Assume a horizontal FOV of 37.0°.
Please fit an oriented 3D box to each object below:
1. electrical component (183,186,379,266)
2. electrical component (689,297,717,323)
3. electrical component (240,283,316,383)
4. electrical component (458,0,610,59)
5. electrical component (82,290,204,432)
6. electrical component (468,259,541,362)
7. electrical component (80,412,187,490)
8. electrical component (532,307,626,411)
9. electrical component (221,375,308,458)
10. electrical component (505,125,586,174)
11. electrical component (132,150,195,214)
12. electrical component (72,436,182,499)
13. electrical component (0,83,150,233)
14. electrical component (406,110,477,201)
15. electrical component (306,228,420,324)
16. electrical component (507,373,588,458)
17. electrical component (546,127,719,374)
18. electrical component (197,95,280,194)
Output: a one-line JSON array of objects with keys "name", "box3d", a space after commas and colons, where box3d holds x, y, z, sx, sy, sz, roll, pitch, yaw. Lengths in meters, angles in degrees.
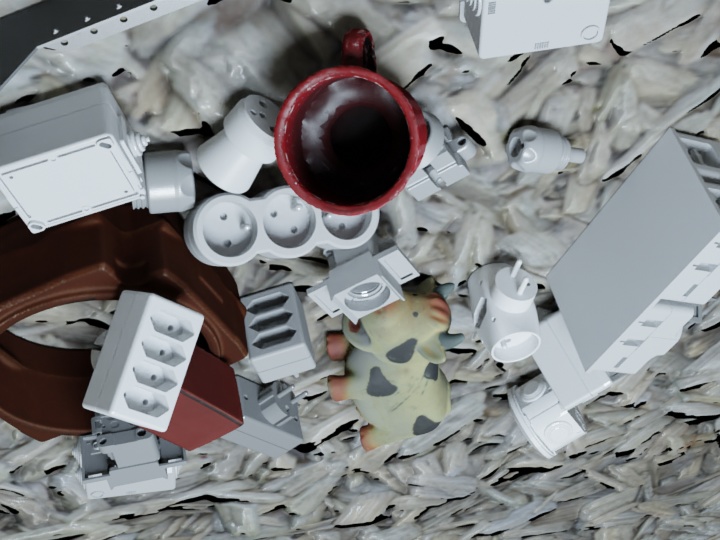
[{"name": "electrical component", "box3d": [-0.062, -0.035, 0.796, 0.138, 0.052, 0.074, -9, -176, -20]}, {"name": "electrical component", "box3d": [0.274, 0.006, 0.943, 0.042, 0.081, 0.064, 13, 163, -28]}, {"name": "electrical component", "box3d": [-0.064, 0.063, 0.906, 0.047, 0.065, 0.076, -17, 142, 3]}, {"name": "electrical component", "box3d": [0.112, -0.183, 0.674, 0.100, 0.048, 0.099, -9, 143, -5]}, {"name": "electrical component", "box3d": [-0.158, 0.060, 0.734, 0.076, 0.083, 0.047, 4, 162, 46]}, {"name": "electrical component", "box3d": [0.127, 0.025, 0.913, 0.043, 0.077, 0.079, -2, 140, -16]}, {"name": "electrical component", "box3d": [-0.179, 0.134, 0.839, 0.081, 0.042, 0.063, -11, 139, -7]}, {"name": "electrical component", "box3d": [0.196, 0.071, 0.987, 0.061, 0.096, 0.062, -35, 167, 24]}, {"name": "electrical component", "box3d": [-0.082, 0.128, 0.997, 0.076, 0.047, 0.083, -35, 138, 23]}, {"name": "electrical component", "box3d": [0.143, -0.089, 0.811, 0.061, 0.035, 0.035, 4, 138, -26]}, {"name": "electrical component", "box3d": [-0.146, -0.060, 0.744, 0.062, 0.043, 0.043, -6, 141, -10]}, {"name": "electrical component", "box3d": [-0.216, 0.170, 1.004, 0.100, 0.048, 0.099, -4, 141, -13]}, {"name": "electrical component", "box3d": [-0.183, -0.077, 0.696, 0.096, 0.061, 0.061, -17, 142, 3]}, {"name": "electrical component", "box3d": [0.044, -0.085, 0.775, 0.066, 0.048, 0.055, -27, 148, 16]}, {"name": "electrical component", "box3d": [0.000, 0.000, 0.851, 0.081, 0.063, 0.042, -26, 140, 13]}, {"name": "electrical component", "box3d": [0.188, 0.144, 1.082, 0.051, 0.080, 0.080, -34, 139, 14]}, {"name": "electrical component", "box3d": [0.243, -0.010, 0.886, 0.060, 0.105, 0.186, 7, 137, -26]}, {"name": "electrical component", "box3d": [-0.078, -0.086, 0.733, 0.045, 0.045, 0.055, 21, 130, -37]}]
